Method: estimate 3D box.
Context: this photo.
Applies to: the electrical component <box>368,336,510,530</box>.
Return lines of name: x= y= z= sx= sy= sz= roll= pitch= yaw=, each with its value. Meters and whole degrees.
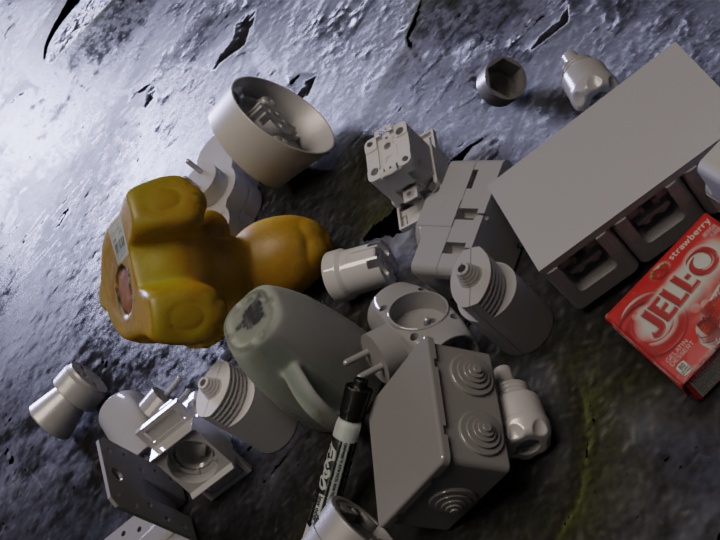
electrical component: x=0.047 y=0.103 z=0.662 sx=0.099 sy=0.048 sz=0.099 roll=123 pitch=151 yaw=-44

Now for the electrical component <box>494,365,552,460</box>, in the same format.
electrical component: x=0.096 y=0.085 z=0.668 sx=0.035 sy=0.035 sz=0.061 roll=-33 pitch=42 yaw=19

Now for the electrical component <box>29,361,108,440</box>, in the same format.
electrical component: x=-0.256 y=0.114 z=0.946 sx=0.055 sy=0.045 sz=0.045 roll=-49 pitch=42 yaw=2

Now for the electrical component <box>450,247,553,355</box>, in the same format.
electrical component: x=0.086 y=0.018 z=0.690 sx=0.043 sy=0.081 sz=0.043 roll=-22 pitch=49 yaw=28

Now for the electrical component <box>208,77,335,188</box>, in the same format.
electrical component: x=-0.079 y=-0.121 z=0.925 sx=0.064 sy=0.099 sz=0.099 roll=-40 pitch=42 yaw=21

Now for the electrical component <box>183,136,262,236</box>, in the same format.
electrical component: x=-0.129 y=-0.069 z=0.945 sx=0.052 sy=0.074 sz=0.138 roll=-20 pitch=50 yaw=30

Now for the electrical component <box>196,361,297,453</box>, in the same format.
electrical component: x=-0.087 y=0.098 z=0.783 sx=0.043 sy=0.081 sz=0.043 roll=-23 pitch=49 yaw=28

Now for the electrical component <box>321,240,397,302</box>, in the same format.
electrical component: x=0.000 y=0.000 z=0.810 sx=0.046 sy=0.040 sz=0.040 roll=-16 pitch=52 yaw=25

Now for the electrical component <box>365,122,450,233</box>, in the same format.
electrical component: x=0.037 y=-0.074 z=0.813 sx=0.042 sy=0.064 sz=0.081 roll=-28 pitch=48 yaw=26

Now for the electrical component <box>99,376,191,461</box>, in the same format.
electrical component: x=-0.165 y=0.121 z=0.863 sx=0.079 sy=0.043 sz=0.077 roll=-50 pitch=42 yaw=1

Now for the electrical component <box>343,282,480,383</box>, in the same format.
electrical component: x=0.027 y=0.051 z=0.731 sx=0.079 sy=0.044 sz=0.077 roll=-25 pitch=38 yaw=-19

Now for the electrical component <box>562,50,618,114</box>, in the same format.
electrical component: x=0.161 y=-0.138 z=0.772 sx=0.035 sy=0.035 sz=0.061 roll=-36 pitch=41 yaw=16

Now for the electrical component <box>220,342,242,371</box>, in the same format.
electrical component: x=-0.079 y=0.071 z=0.821 sx=0.040 sy=0.046 sz=0.040 roll=-21 pitch=50 yaw=27

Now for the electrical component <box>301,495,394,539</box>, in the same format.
electrical component: x=-0.011 y=0.179 z=0.680 sx=0.047 sy=0.055 sz=0.055 roll=-51 pitch=41 yaw=5

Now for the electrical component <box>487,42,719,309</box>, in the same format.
electrical component: x=0.171 y=-0.057 z=0.684 sx=0.150 sy=0.062 sz=0.089 roll=-38 pitch=43 yaw=14

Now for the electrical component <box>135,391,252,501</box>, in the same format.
electrical component: x=-0.122 y=0.128 z=0.803 sx=0.042 sy=0.081 sz=0.063 roll=-37 pitch=21 yaw=14

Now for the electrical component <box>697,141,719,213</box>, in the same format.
electrical component: x=0.233 y=-0.043 z=0.599 sx=0.050 sy=0.089 sz=0.055 roll=-47 pitch=42 yaw=4

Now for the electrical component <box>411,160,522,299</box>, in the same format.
electrical component: x=0.078 y=-0.028 z=0.751 sx=0.056 sy=0.050 sz=0.089 roll=5 pitch=67 yaw=45
